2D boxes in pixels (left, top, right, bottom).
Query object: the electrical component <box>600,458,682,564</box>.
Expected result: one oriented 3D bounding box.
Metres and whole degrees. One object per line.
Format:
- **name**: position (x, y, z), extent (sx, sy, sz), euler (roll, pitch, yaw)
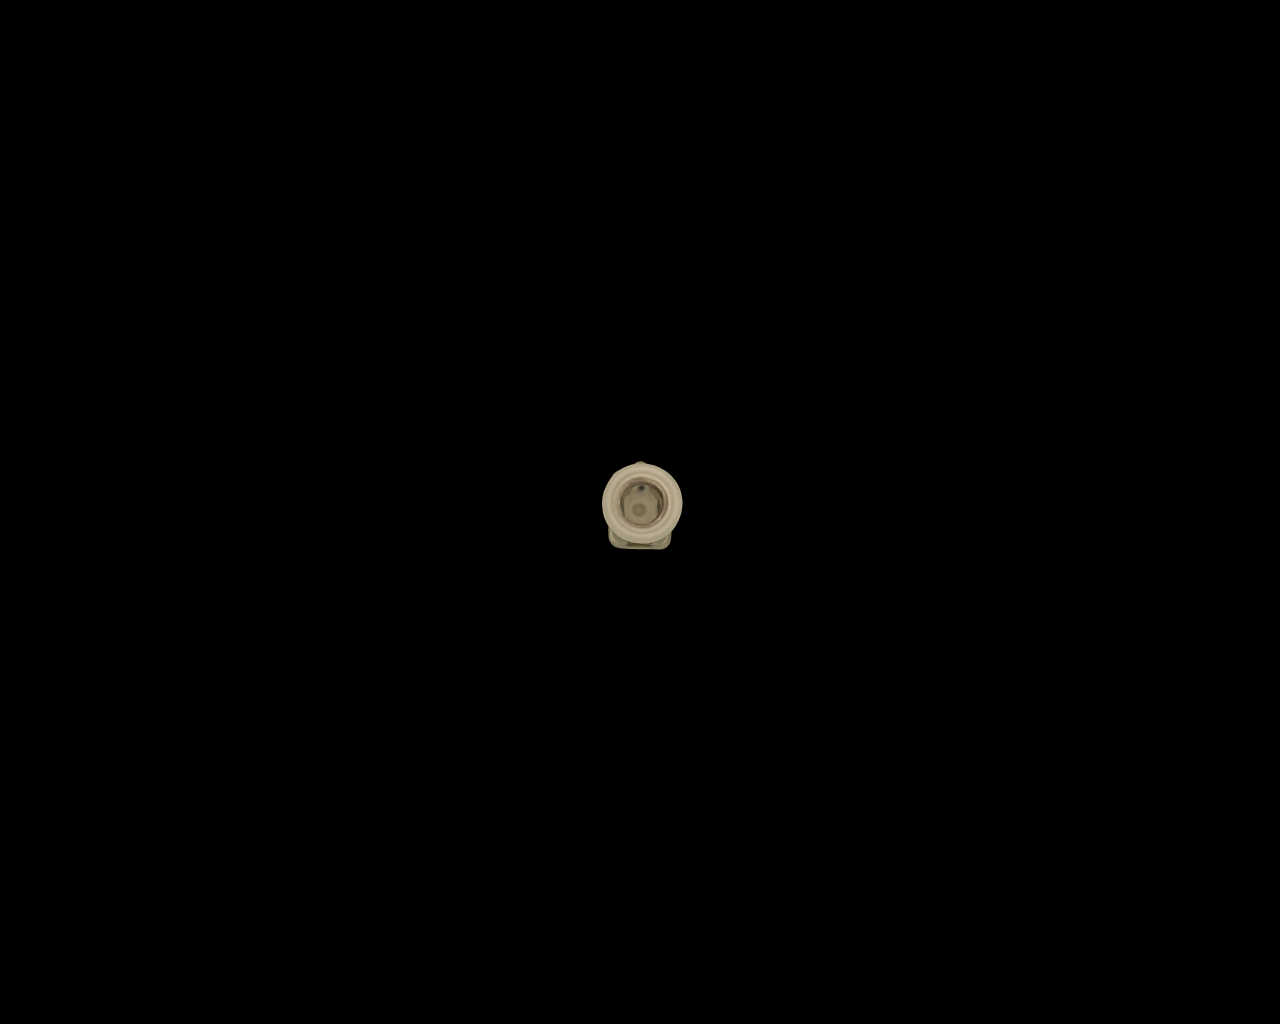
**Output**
- **electrical component**: position (0.001, -0.003, 0.650), extent (0.048, 0.066, 0.055), euler (0, -7, 0)
